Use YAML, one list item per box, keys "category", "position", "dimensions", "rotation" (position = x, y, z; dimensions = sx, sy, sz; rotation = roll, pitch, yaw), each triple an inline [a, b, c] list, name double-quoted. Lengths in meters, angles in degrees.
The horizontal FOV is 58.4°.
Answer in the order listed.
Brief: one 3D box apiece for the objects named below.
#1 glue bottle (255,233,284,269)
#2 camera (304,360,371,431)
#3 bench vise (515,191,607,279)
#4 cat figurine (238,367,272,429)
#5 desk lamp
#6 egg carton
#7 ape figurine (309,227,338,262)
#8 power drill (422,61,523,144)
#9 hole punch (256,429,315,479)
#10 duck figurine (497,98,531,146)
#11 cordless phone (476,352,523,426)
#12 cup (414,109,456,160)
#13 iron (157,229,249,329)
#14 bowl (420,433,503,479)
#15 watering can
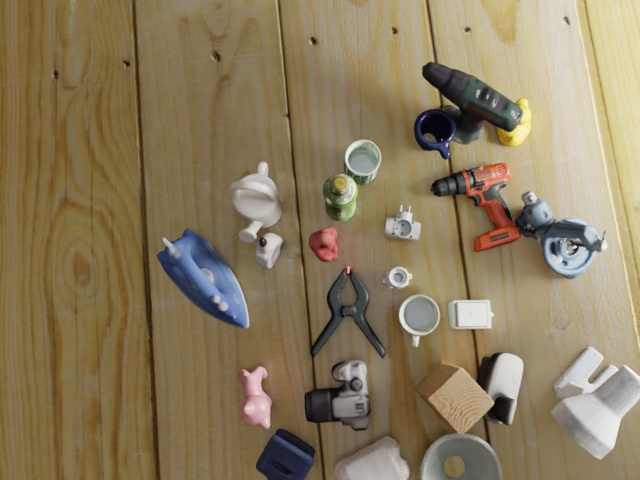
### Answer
- category: "glue bottle"
  position: [-0.114, 0.016, 1.227]
  dimensions: [0.037, 0.173, 0.078]
  rotation: [23, 82, 6]
- category: "camera"
  position: [0.035, 0.332, 1.209]
  dimensions: [0.137, 0.101, 0.143]
  rotation: [-5, 81, 1]
- category: "bench vise"
  position: [0.494, -0.010, 1.189]
  dimensions: [0.207, 0.220, 0.121]
  rotation: [36, 84, 7]
- category: "cat figurine"
  position: [-0.141, 0.335, 1.206]
  dimensions: [0.067, 0.118, 0.128]
  rotation: [-15, 81, 0]
- category: "desk lamp"
  position: [0.546, 0.317, 1.139]
  dimensions: [0.118, 0.213, 0.203]
  rotation: [41, 84, 8]
- category: "egg carton"
  position: [0.111, 0.487, 1.198]
  dimensions: [0.150, 0.069, 0.107]
  rotation: [-29, 81, -3]
- category: "ape figurine"
  position: [0.012, 0.005, 1.266]
  dimensions: [0.076, 0.092, 0.078]
  rotation: [30, 83, 6]
- category: "power drill"
  position: [0.314, -0.289, 1.245]
  dimensions: [0.229, 0.208, 0.076]
  rotation: [25, 83, 6]
- category: "hole punch"
  position: [-0.071, 0.467, 1.196]
  dimensions: [0.108, 0.091, 0.101]
  rotation: [29, 83, 6]
- category: "duck figurine"
  position: [0.447, -0.271, 1.300]
  dimensions: [0.077, 0.086, 0.105]
  rotation: [13, 82, 4]
- category: "cordless phone"
  position: [0.379, 0.304, 1.160]
  dimensions: [0.094, 0.185, 0.148]
  rotation: [13, 82, 4]
- category: "cup"
  position: [0.259, -0.227, 1.294]
  dimensions: [0.091, 0.095, 0.118]
  rotation: [-23, 81, -2]
- category: "iron"
  position: [-0.248, 0.091, 1.236]
  dimensions: [0.119, 0.141, 0.258]
  rotation: [-42, 82, -5]
- category: "bowl"
  position: [0.288, 0.482, 1.191]
  dimensions: [0.167, 0.075, 0.167]
  rotation: [0, 81, 2]
- category: "watering can"
  position: [-0.137, -0.084, 1.233]
  dimensions: [0.101, 0.194, 0.173]
  rotation: [-13, 81, 0]
